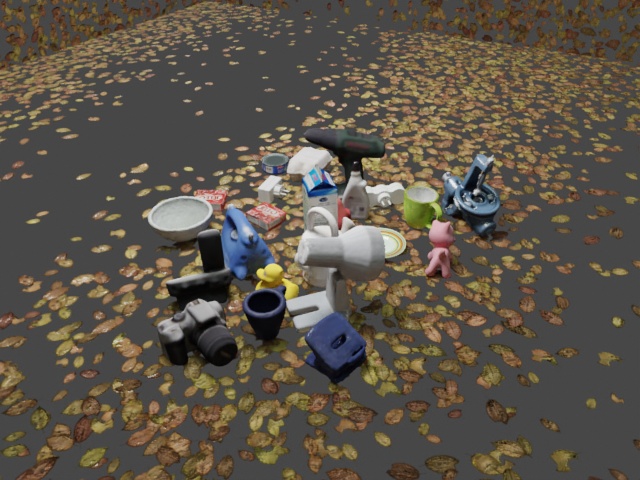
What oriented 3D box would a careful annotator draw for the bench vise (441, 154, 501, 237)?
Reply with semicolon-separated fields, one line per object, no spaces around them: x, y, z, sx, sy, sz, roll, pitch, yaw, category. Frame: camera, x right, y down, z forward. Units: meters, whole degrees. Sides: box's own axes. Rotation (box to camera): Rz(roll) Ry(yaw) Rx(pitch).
0.388;-0.139;1.512;0.122;0.220;0.206;-30;45;-34;bench vise

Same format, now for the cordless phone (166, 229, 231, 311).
-0.277;0.057;1.284;0.148;0.185;0.094;-14;38;-17;cordless phone

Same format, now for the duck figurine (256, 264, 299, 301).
-0.099;0.096;1.312;0.104;0.086;0.077;11;38;16;duck figurine

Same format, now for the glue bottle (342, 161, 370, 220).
0.097;-0.135;1.553;0.078;0.173;0.037;5;36;9;glue bottle

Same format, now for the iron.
-0.198;-0.015;1.420;0.119;0.141;0.257;-16;38;-19;iron

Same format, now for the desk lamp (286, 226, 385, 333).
0.032;0.076;1.226;0.203;0.214;0.117;-12;37;-15;desk lamp

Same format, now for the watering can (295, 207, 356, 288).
0.011;0.004;1.344;0.100;0.194;0.173;15;39;21;watering can

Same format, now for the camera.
-0.240;0.195;1.164;0.143;0.101;0.136;-24;42;-29;camera

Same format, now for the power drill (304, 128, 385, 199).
0.071;-0.223;1.645;0.229;0.209;0.075;-2;36;-1;power drill

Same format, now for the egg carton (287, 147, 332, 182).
-0.032;-0.233;1.780;0.107;0.069;0.150;14;39;20;egg carton

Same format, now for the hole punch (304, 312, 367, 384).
0.034;0.212;1.143;0.100;0.091;0.109;27;44;33;hole punch

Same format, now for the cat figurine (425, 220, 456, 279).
0.296;0.011;1.393;0.067;0.118;0.128;5;36;9;cat figurine

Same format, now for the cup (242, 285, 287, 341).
-0.108;0.157;1.219;0.091;0.095;0.118;19;40;26;cup

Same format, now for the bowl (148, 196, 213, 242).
-0.365;-0.044;1.521;0.167;0.075;0.167;-1;36;1;bowl

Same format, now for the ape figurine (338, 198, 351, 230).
0.047;-0.072;1.535;0.078;0.092;0.076;-4;36;-4;ape figurine
